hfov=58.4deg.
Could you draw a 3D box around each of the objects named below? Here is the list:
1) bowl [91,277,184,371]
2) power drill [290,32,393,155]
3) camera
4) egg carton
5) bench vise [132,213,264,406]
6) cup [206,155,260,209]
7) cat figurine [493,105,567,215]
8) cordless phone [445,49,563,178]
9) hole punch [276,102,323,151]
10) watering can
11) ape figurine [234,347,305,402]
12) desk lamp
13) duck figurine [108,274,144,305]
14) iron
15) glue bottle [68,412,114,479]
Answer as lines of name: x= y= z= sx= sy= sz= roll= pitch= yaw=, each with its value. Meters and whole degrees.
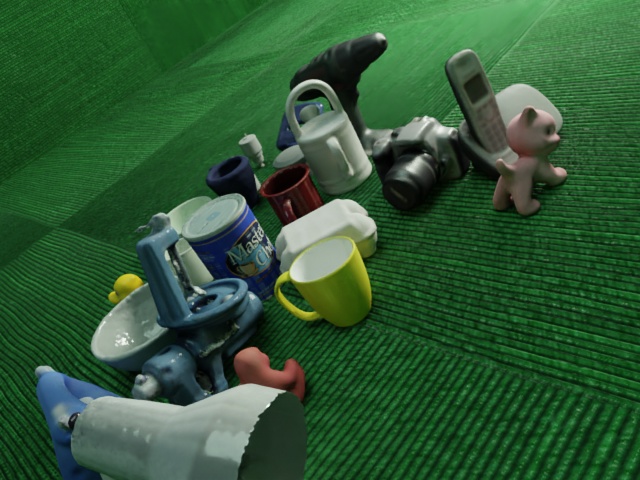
bowl: x=-0.243 y=0.133 z=0.840 sx=0.167 sy=0.075 sz=0.167 roll=-21 pitch=31 yaw=14
power drill: x=0.058 y=-0.259 z=1.043 sx=0.228 sy=0.209 sz=0.076 roll=0 pitch=41 yaw=40
camera: x=0.133 y=-0.116 z=0.873 sx=0.142 sy=0.101 sz=0.137 roll=2 pitch=42 yaw=42
egg carton: x=0.008 y=0.003 z=0.831 sx=0.150 sy=0.069 sz=0.107 roll=-29 pitch=30 yaw=1
bench vise: x=-0.161 y=0.089 z=0.694 sx=0.121 sy=0.220 sz=0.207 roll=-17 pitch=32 yaw=20
cup: x=-0.167 y=-0.103 z=1.113 sx=0.092 sy=0.095 sz=0.117 roll=-44 pitch=33 yaw=-23
cat figurine: x=0.266 y=-0.115 z=0.743 sx=0.128 sy=0.118 sz=0.067 roll=-44 pitch=33 yaw=-24
cordless phone: x=0.254 y=-0.197 z=0.809 sx=0.148 sy=0.185 sz=0.093 roll=-39 pitch=32 yaw=-17
hole punch: x=-0.034 y=-0.223 z=1.186 sx=0.108 sy=0.091 sz=0.101 roll=-5 pitch=38 yaw=35
watering can: x=0.004 y=-0.184 z=0.992 sx=0.101 sy=0.194 sz=0.172 roll=-40 pitch=32 yaw=-18
ape figurine: x=-0.062 y=0.156 z=0.637 sx=0.077 sy=0.092 sz=0.076 roll=-17 pitch=32 yaw=21
desk lamp: x=-0.088 y=0.205 z=0.463 sx=0.202 sy=0.214 sz=0.118 roll=-9 pitch=36 yaw=31
duck figurine: x=-0.294 y=0.092 z=0.935 sx=0.104 sy=0.086 sz=0.077 roll=-21 pitch=31 yaw=14
iron: x=-0.297 y=0.213 z=0.699 sx=0.119 sy=0.142 sz=0.257 roll=-43 pitch=33 yaw=-22
glue bottle: x=-0.184 y=0.223 z=0.558 sx=0.078 sy=0.173 sz=0.037 roll=-44 pitch=33 yaw=-24
